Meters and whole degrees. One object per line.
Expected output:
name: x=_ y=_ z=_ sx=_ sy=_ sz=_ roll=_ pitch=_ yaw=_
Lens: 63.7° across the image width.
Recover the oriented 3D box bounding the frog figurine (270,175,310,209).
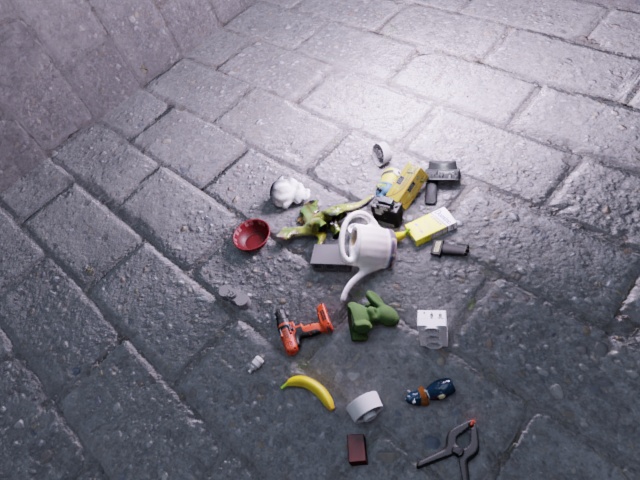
frog figurine: x=-0.129 y=-0.196 z=2.200 sx=0.160 sy=0.122 sz=0.137 roll=23 pitch=95 yaw=20

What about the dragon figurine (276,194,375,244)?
dragon figurine: x=0.006 y=-0.106 z=2.103 sx=0.413 sy=0.119 sz=0.246 roll=-35 pitch=45 yaw=-14

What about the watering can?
watering can: x=0.170 y=0.065 z=1.888 sx=0.224 sy=0.103 sz=0.351 roll=8 pitch=77 yaw=-16
